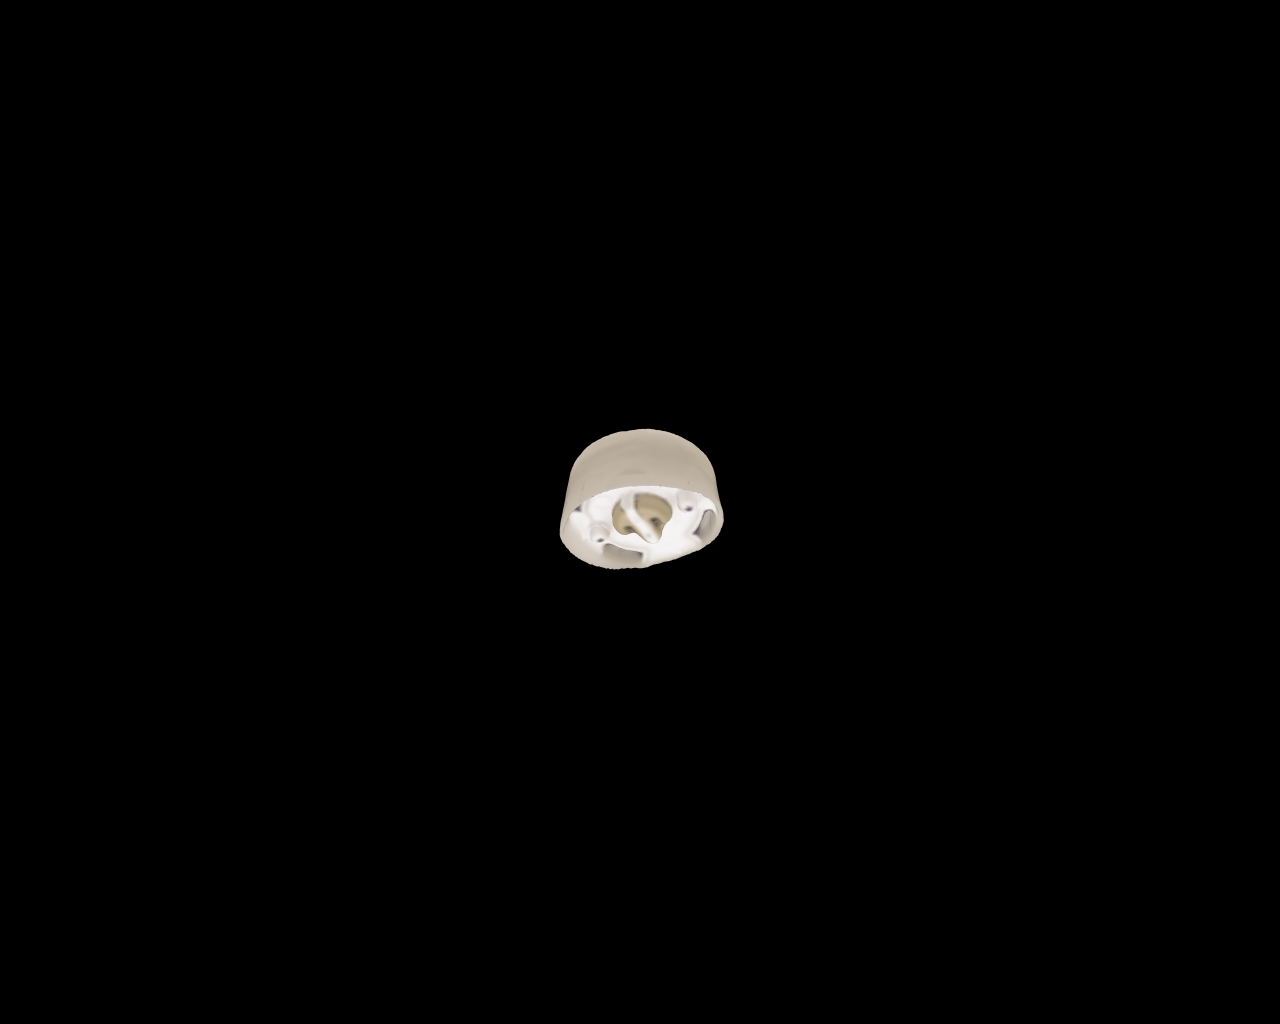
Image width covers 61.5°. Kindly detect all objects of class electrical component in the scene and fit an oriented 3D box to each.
[{"bbox_3d":[0.001,-0.003,0.650,0.099,0.064,0.099,0,-43,0],"label":"electrical component"}]
